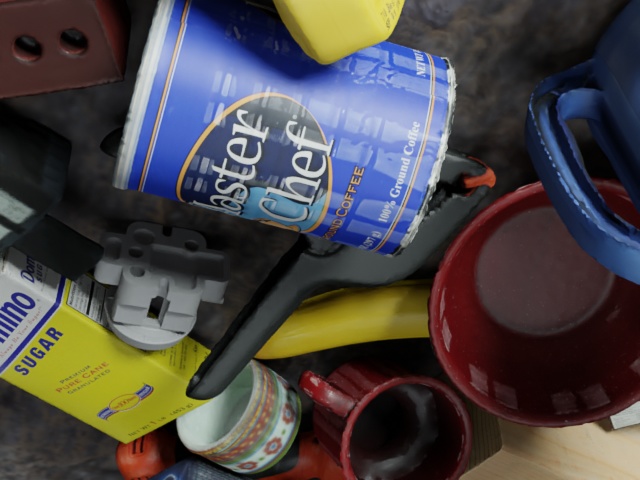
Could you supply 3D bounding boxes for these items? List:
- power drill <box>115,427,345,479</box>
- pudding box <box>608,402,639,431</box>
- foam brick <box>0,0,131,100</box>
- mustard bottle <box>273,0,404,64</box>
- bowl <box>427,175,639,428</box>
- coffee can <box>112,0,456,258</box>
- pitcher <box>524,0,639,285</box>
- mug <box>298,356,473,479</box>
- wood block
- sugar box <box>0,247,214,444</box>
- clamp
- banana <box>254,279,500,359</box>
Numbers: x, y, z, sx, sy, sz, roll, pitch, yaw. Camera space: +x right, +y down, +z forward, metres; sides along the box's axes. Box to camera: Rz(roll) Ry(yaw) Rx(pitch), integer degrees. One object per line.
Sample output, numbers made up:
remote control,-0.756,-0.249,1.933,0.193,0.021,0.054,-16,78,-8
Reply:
power drill,-0.047,0.200,0.838,0.188,0.057,0.184,-11,137,9
pudding box,0.231,0.081,0.737,0.090,0.039,0.113,-16,134,14
foam brick,-0.134,-0.105,0.503,0.078,0.051,0.053,-8,137,6
mustard bottle,-0.028,-0.164,0.410,0.058,0.096,0.191,-19,135,18
bowl,0.141,0.030,0.638,0.162,0.055,0.162,-1,112,-2
coffee can,-0.019,-0.057,0.513,0.140,0.102,0.103,15,135,-9
pitcher,0.202,-0.013,0.479,0.149,0.243,0.144,-39,124,25
mug,0.034,0.121,0.719,0.117,0.082,0.093,29,88,-20
wood block,0.171,0.168,0.791,0.205,0.090,0.091,26,130,-27
sugar box,-0.161,0.068,0.696,0.093,0.048,0.176,-31,132,29
clamp,-0.004,0.001,0.600,0.210,0.036,0.164,-10,109,-5
banana,0.049,0.055,0.698,0.197,0.037,0.070,-1,136,-2
